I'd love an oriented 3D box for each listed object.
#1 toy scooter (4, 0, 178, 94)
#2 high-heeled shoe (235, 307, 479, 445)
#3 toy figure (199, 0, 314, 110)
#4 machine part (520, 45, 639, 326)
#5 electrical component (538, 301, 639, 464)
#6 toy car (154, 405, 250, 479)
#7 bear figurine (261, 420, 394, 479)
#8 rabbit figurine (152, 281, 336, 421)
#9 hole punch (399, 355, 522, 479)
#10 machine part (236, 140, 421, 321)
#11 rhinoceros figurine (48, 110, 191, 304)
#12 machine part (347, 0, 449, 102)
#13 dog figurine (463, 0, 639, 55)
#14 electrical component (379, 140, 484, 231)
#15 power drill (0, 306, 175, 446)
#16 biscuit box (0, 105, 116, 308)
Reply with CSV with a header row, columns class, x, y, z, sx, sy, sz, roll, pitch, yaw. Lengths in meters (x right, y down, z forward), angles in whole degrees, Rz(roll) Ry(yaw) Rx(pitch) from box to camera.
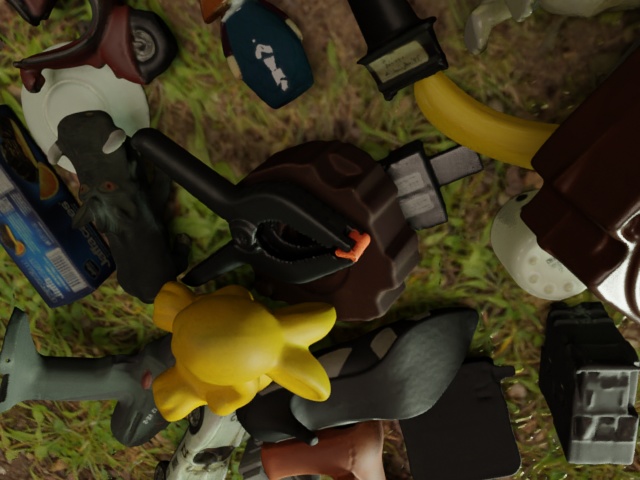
class,x,y,z,sx,sy,sz,roll,pitch,yaw
toy scooter,-0.221,-0.200,0.451,0.135,0.075,0.183,-28,109,9
high-heeled shoe,0.036,0.129,0.550,0.249,0.145,0.086,-26,104,-24
toy figure,-0.065,-0.184,0.447,0.058,0.064,0.154,-18,108,55
machine part,0.253,-0.038,0.342,0.201,0.087,0.201,26,116,-36
electrical component,0.250,0.141,0.507,0.058,0.115,0.134,-1,111,11
toy car,-0.131,0.241,0.621,0.073,0.056,0.201,9,121,-39
bear figurine,0.028,0.264,0.594,0.132,0.120,0.195,-6,117,15
rabbit figurine,-0.069,0.093,0.444,0.162,0.173,0.122,8,71,-3
hole punch,0.143,0.185,0.567,0.142,0.092,0.115,-15,78,17
machine part,-0.001,-0.001,0.483,0.180,0.056,0.179,18,128,24
rhinoceros figurine,-0.185,-0.028,0.500,0.073,0.112,0.190,-4,122,10
machine part,0.045,-0.184,0.427,0.084,0.039,0.138,-15,113,54
dog figurine,0.195,-0.232,0.380,0.191,0.121,0.172,-16,105,-5
electrical component,0.089,-0.049,0.488,0.119,0.048,0.074,-17,110,17
power drill,-0.221,0.126,0.568,0.207,0.086,0.232,10,125,-30
biscuit box,-0.292,-0.031,0.543,0.059,0.063,0.202,-24,108,17
